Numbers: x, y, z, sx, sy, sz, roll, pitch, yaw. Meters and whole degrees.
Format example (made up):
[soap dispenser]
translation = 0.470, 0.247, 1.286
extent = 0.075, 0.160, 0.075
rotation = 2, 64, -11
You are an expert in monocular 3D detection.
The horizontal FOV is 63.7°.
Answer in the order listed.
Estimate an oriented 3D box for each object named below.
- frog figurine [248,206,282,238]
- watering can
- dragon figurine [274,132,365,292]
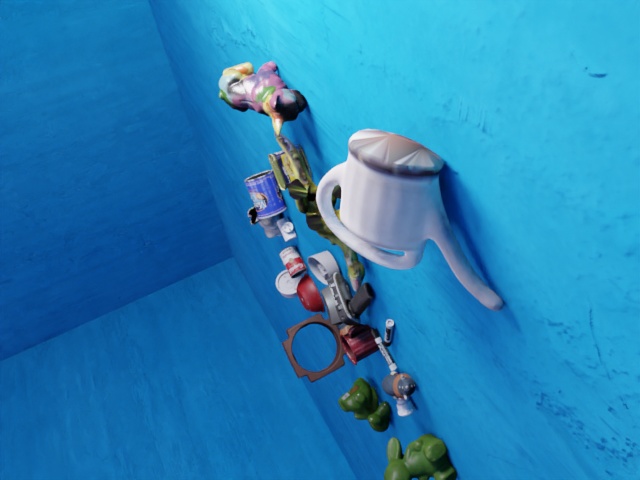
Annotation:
[frog figurine]
translation = -0.180, -0.073, 1.925
extent = 0.158, 0.123, 0.138
rotation = 33, 174, -32
[watering can]
translation = 0.139, -0.041, 0.793
extent = 0.350, 0.105, 0.219
rotation = 26, 129, 28
[dragon figurine]
translation = 0.004, -0.064, 1.264
extent = 0.416, 0.122, 0.238
rotation = 61, 172, 22
